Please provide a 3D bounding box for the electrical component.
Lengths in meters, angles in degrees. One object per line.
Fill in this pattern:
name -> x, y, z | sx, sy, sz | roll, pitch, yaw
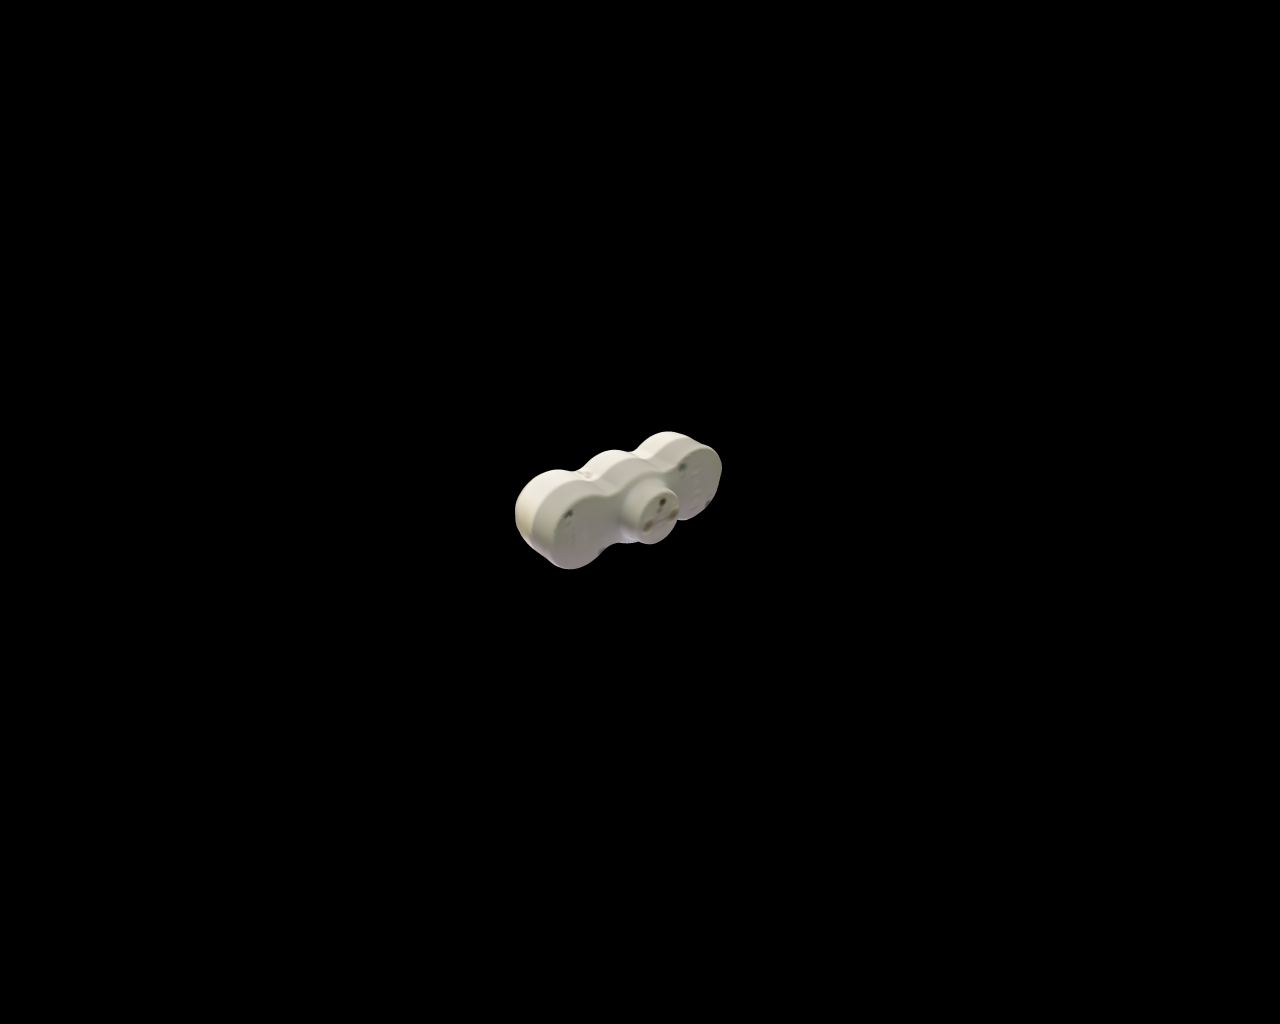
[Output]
electrical component -> 0.001, -0.003, 0.650 | 0.138, 0.052, 0.074 | -22, 37, -33
